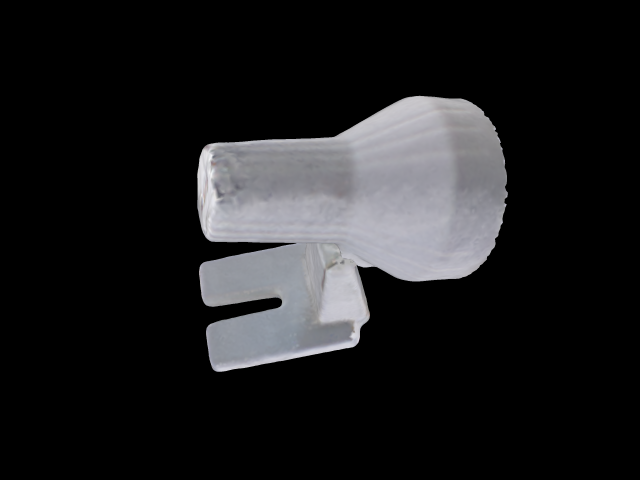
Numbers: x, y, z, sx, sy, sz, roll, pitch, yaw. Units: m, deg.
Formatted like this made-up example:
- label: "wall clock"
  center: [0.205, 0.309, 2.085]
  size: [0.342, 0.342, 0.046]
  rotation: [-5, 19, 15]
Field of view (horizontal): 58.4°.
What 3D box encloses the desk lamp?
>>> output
- label: "desk lamp"
  center: [0.004, 0.001, 0.400]
  size: [0.203, 0.214, 0.118]
  rotation: [-11, 60, -6]
